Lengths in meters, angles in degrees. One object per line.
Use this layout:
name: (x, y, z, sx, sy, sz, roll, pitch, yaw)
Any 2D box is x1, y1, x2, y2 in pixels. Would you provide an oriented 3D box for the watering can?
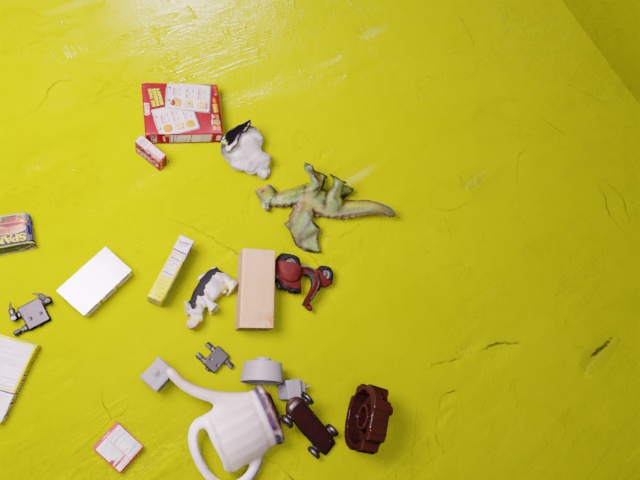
watering can: (-0.218, 0.428, 1.246, 0.226, 0.103, 0.346, -23, 96, -23)

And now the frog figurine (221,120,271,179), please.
frog figurine: (-0.207, -0.255, 1.506, 0.157, 0.122, 0.140, 48, 50, -39)

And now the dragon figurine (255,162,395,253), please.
dragon figurine: (0.005, -0.076, 1.520, 0.409, 0.122, 0.244, 27, 84, -6)
